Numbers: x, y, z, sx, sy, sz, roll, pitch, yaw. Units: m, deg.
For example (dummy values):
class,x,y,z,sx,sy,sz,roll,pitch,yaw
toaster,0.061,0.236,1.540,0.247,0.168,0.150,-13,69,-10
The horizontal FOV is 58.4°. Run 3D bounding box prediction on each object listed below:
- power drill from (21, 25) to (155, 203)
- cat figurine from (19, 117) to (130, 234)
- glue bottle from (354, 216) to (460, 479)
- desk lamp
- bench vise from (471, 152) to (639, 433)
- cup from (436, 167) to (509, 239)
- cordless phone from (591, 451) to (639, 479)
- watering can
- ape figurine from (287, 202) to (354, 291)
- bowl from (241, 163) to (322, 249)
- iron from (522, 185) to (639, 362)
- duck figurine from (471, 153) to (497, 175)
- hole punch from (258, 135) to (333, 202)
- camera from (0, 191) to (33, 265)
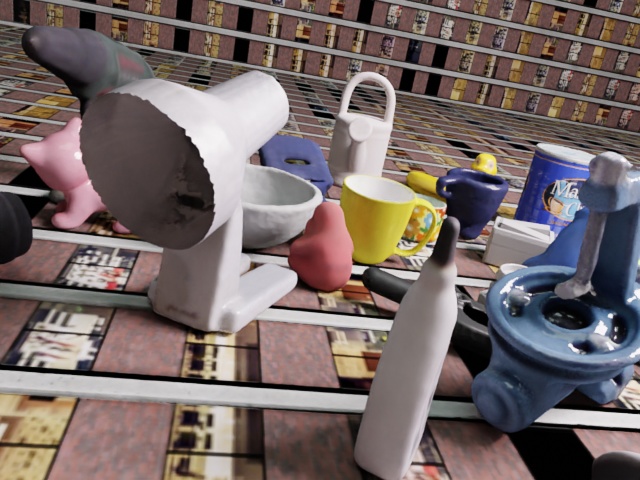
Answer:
class,x,y,z,sx,sy,sz,roll,pitch,yaw
power drill,-0.275,-0.148,0.693,0.075,0.208,0.230,13,21,5
cat figurine,-0.260,-0.074,0.638,0.128,0.118,0.067,3,23,-19
glue bottle,0.064,0.066,0.370,0.037,0.173,0.078,19,23,19
desk lamp,-0.094,-0.034,0.486,0.117,0.213,0.204,19,23,19
bench vise,0.214,0.033,0.463,0.121,0.220,0.208,23,24,29
cup,0.212,-0.051,0.845,0.118,0.095,0.091,-1,24,-29
cordless phone,0.247,0.119,0.311,0.147,0.185,0.094,15,22,10
watering can,0.075,-0.188,0.987,0.101,0.194,0.172,4,22,-16
ape figurine,0.006,0.002,0.613,0.078,0.092,0.076,2,23,-22
bowl,-0.084,-0.035,0.686,0.167,0.075,0.167,10,21,-4
iron,0.357,0.045,0.612,0.119,0.141,0.257,-6,27,-37
duck figurine,0.308,-0.122,1.086,0.077,0.086,0.105,20,23,21
hole punch,-0.037,-0.101,0.855,0.109,0.091,0.100,0,24,-26
camera,-0.305,-0.006,0.466,0.142,0.101,0.137,24,25,30
